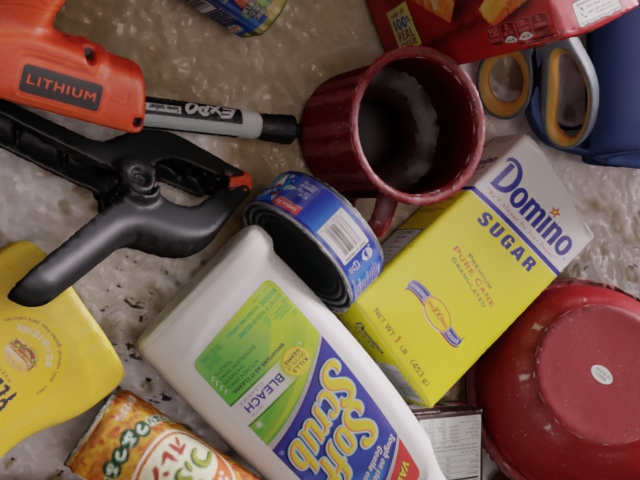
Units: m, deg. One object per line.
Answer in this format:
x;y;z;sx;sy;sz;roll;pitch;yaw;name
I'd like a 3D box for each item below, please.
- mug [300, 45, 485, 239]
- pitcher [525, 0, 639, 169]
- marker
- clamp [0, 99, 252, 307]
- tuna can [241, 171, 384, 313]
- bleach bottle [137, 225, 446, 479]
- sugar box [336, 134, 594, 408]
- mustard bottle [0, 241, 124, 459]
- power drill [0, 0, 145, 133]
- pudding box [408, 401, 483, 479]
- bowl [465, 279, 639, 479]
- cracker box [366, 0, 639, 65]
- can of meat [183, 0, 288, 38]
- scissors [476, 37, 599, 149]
0.037;-0.055;0.651;0.093;0.082;0.117;15;84;-27;mug
0.234;-0.170;0.735;0.148;0.145;0.243;0;87;-39;pitcher
-0.066;-0.071;0.633;0.120;0.020;0.020;4;89;-28;marker
-0.108;-0.016;0.576;0.171;0.039;0.120;5;64;-36;clamp
-0.004;0.001;0.629;0.033;0.086;0.086;-45;110;-21;tuna can
0.015;0.113;0.622;0.251;0.068;0.102;45;82;-8;bleach bottle
0.096;0.017;0.704;0.176;0.048;0.093;-42;108;-19;sugar box
-0.202;0.090;0.544;0.191;0.058;0.096;-38;106;-21;mustard bottle
-0.097;-0.153;0.536;0.184;0.057;0.188;13;109;-29;power drill
0.060;0.164;0.692;0.089;0.039;0.113;0;92;-27;pudding box
0.180;0.094;0.700;0.162;0.055;0.162;1;69;-2;bowl
0.074;-0.211;0.622;0.072;0.164;0.213;-28;103;-26;cracker box
-0.052;-0.180;0.618;0.083;0.058;0.102;30;78;-27;can of meat
0.133;-0.155;0.679;0.016;0.096;0.202;-32;117;-42;scissors
